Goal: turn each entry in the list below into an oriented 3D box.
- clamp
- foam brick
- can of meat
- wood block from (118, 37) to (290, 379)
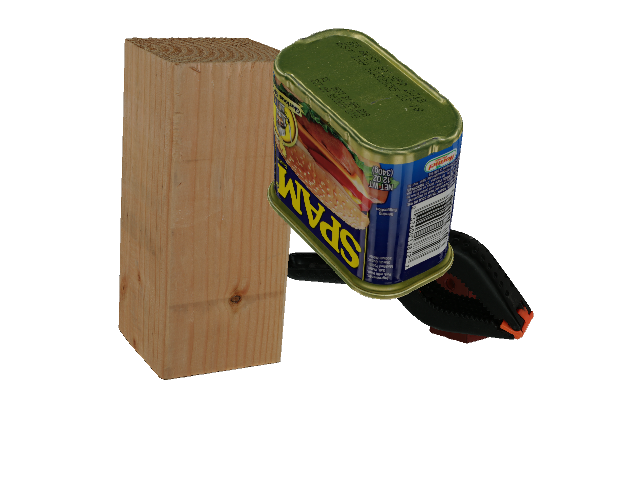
[{"bbox_3d":[0.069,0.007,0.824,0.210,0.165,0.036,25,46,15],"label":"clamp"},{"bbox_3d":[0.149,0.061,1.108,0.051,0.078,0.053,-14,20,-42],"label":"foam brick"},{"bbox_3d":[0.019,-0.037,0.494,0.057,0.084,0.102,-24,49,-25],"label":"can of meat"},{"bbox_3d":[-0.076,-0.024,0.706,0.090,0.206,0.090,-6,22,-28],"label":"wood block"}]
